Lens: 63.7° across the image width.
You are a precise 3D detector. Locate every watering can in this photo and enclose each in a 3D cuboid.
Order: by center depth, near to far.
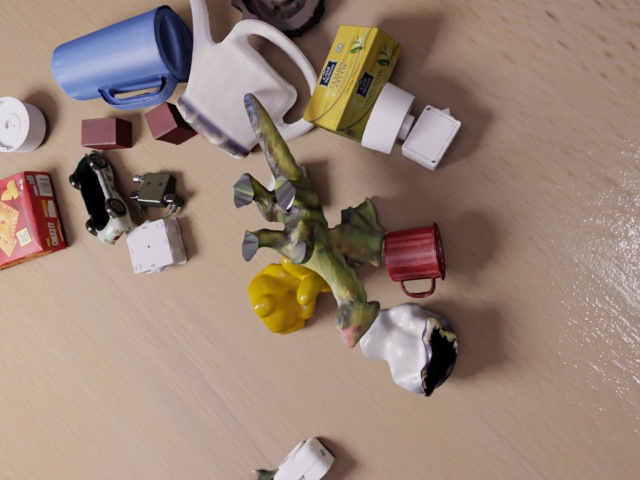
[{"bbox_3d":[-0.161,-0.286,0.878,0.346,0.105,0.223,41,99,-9],"label":"watering can"}]

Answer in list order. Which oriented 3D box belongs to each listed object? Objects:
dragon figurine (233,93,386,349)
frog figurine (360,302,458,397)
[{"bbox_3d":[0.002,-0.040,0.802,0.120,0.241,0.418,-31,57,39],"label":"dragon figurine"},{"bbox_3d":[0.135,0.170,0.835,0.159,0.123,0.136,2,103,50],"label":"frog figurine"}]
